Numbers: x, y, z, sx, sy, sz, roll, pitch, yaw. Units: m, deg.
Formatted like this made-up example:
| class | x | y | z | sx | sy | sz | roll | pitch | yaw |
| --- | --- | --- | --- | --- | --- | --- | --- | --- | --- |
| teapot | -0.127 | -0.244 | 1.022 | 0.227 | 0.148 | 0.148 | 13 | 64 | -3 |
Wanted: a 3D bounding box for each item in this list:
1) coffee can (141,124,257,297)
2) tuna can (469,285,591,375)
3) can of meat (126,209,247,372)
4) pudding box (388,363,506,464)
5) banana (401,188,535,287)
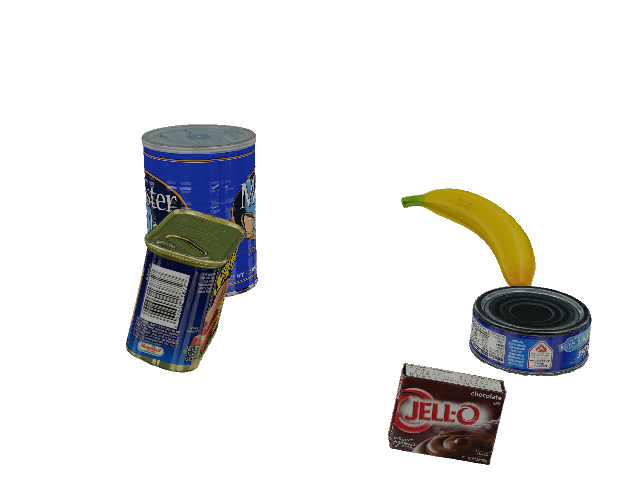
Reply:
| class | x | y | z | sx | sy | sz | roll | pitch | yaw |
| --- | --- | --- | --- | --- | --- | --- | --- | --- | --- |
| coffee can | -0.109 | -0.029 | 0.979 | 0.103 | 0.140 | 0.103 | 0 | 17 | 0 |
| tuna can | 0.152 | 0.064 | 0.773 | 0.086 | 0.034 | 0.086 | 1 | 21 | 0 |
| can of meat | -0.094 | 0.034 | 0.743 | 0.057 | 0.084 | 0.102 | 16 | 16 | 2 |
| pudding box | 0.136 | 0.187 | 1.153 | 0.113 | 0.090 | 0.039 | 9 | 21 | 0 |
| banana | 0.164 | -0.008 | 1.080 | 0.069 | 0.037 | 0.198 | -34 | 39 | -14 |
